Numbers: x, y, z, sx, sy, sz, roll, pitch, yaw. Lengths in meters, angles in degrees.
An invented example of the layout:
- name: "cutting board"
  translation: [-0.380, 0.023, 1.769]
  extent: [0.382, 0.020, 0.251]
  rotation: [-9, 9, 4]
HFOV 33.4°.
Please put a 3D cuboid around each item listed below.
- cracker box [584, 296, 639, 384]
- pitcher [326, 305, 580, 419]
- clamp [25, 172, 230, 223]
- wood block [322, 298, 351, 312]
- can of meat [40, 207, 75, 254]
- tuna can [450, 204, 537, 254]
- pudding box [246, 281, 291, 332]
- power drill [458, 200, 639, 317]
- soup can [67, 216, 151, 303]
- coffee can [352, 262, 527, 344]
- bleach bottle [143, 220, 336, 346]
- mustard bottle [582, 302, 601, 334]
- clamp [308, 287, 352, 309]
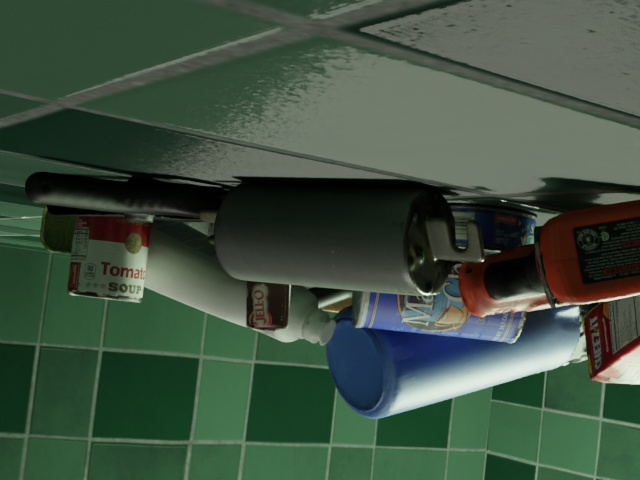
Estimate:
- name: "cracker box"
  translation: [0.342, 0.072, 0.916]
  extent: [0.164, 0.072, 0.214]
  rotation: [4, 158, -5]
- name: "pitcher"
  translation: [0.124, 0.096, 1.062]
  extent: [0.242, 0.149, 0.145]
  rotation: [-13, -140, -33]
- name: "clamp"
  translation: [-0.153, -0.033, 0.863]
  extent: [0.171, 0.039, 0.120]
  rotation: [0, -179, 3]
- name: "wood block"
  translation: [0.115, 0.061, 1.387]
  extent: [0.206, 0.090, 0.090]
  rotation: [4, 175, 38]
- name: "can of meat"
  translation: [-0.248, -0.010, 1.203]
  extent: [0.102, 0.057, 0.083]
  rotation: [5, 178, 21]
- name: "tuna can"
  translation: [0.127, -0.006, 0.845]
  extent: [0.086, 0.034, 0.086]
  rotation: [6, 176, 0]
- name: "pudding box"
  translation: [-0.043, 0.020, 0.906]
  extent: [0.039, 0.113, 0.090]
  rotation: [3, 176, -3]
- name: "power drill"
  translation: [0.196, 0.014, 0.721]
  extent: [0.184, 0.057, 0.188]
  rotation: [-11, 172, -3]
- name: "soup can"
  translation: [-0.187, 0.002, 0.956]
  extent: [0.068, 0.102, 0.068]
  rotation: [6, 175, 0]
- name: "coffee can"
  translation: [0.103, 0.033, 0.934]
  extent: [0.140, 0.103, 0.103]
  rotation: [6, 176, -3]
- name: "bleach bottle"
  translation: [-0.102, 0.036, 1.007]
  extent: [0.251, 0.068, 0.102]
  rotation: [24, -165, 23]
- name: "mustard bottle"
  translation: [0.330, 0.080, 1.115]
  extent: [0.096, 0.058, 0.192]
  rotation: [-7, 158, -16]
- name: "clamp"
  translation: [0.048, 0.049, 1.303]
  extent: [0.210, 0.036, 0.164]
  rotation: [0, -150, 21]
